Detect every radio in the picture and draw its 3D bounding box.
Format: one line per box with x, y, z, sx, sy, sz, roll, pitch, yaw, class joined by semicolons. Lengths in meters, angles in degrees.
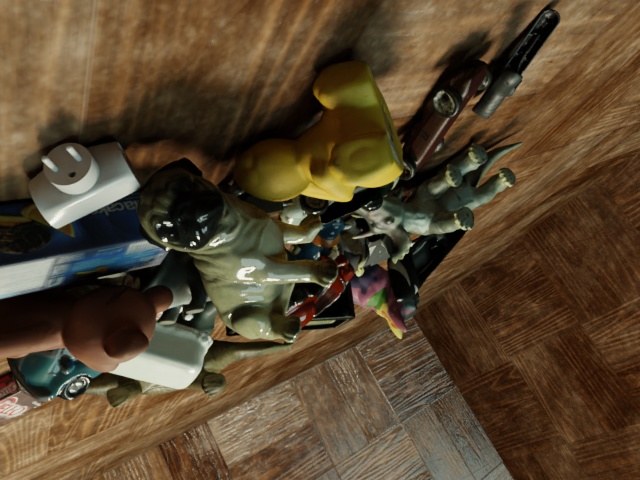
-0.055;0.128;1.000;0.230;0.073;0.131;-2;163;-20;radio

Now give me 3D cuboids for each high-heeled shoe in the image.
0.208;0.031;0.981;0.145;0.086;0.249;-21;-159;22;high-heeled shoe

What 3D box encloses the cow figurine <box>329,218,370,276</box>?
0.040;0.040;1.011;0.068;0.098;0.167;-29;164;-27;cow figurine

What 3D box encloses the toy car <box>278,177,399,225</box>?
0.030;-0.062;0.772;0.202;0.056;0.073;-24;155;-24;toy car

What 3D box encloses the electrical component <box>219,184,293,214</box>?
-0.078;-0.050;0.648;0.102;0.045;0.078;-15;-174;-36;electrical component

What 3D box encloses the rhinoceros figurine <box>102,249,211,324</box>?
-0.159;0.036;0.621;0.190;0.112;0.073;3;162;-39;rhinoceros figurine

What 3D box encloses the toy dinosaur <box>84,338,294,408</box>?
-0.240;0.218;0.959;0.471;0.105;0.198;-1;171;-26;toy dinosaur

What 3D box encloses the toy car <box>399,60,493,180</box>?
0.153;-0.157;0.707;0.089;0.053;0.202;-40;168;-27;toy car

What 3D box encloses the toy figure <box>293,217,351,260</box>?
-0.003;-0.002;0.890;0.064;0.058;0.154;-26;159;-37;toy figure

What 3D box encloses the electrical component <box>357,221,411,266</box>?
0.115;-0.002;1.067;0.134;0.058;0.114;-19;155;-33;electrical component

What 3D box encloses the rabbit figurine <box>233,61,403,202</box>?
-0.005;-0.094;0.571;0.173;0.122;0.162;-20;175;12;rabbit figurine

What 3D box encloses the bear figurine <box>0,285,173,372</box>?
-0.251;0.096;0.525;0.196;0.120;0.131;8;120;-4;bear figurine

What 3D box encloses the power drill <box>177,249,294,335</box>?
-0.142;0.064;0.821;0.207;0.086;0.232;-42;164;11;power drill

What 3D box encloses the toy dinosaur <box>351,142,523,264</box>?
0.220;-0.075;0.973;0.405;0.131;0.192;-25;180;-42;toy dinosaur

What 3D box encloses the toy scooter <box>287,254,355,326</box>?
-0.010;0.077;0.860;0.184;0.075;0.135;-33;166;-24;toy scooter

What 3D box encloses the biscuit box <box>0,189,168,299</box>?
-0.232;0.001;0.487;0.202;0.063;0.059;-14;156;-45;biscuit box

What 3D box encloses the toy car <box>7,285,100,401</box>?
-0.286;0.108;0.645;0.161;0.109;0.102;-29;148;-38;toy car

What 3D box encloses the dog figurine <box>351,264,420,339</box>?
0.098;0.118;1.132;0.191;0.219;0.108;-28;160;-12;dog figurine

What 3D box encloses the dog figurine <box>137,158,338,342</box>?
-0.104;0.021;0.531;0.190;0.121;0.172;19;112;-29;dog figurine

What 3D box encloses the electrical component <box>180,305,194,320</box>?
-0.195;0.077;0.728;0.063;0.094;0.021;-36;137;14;electrical component
